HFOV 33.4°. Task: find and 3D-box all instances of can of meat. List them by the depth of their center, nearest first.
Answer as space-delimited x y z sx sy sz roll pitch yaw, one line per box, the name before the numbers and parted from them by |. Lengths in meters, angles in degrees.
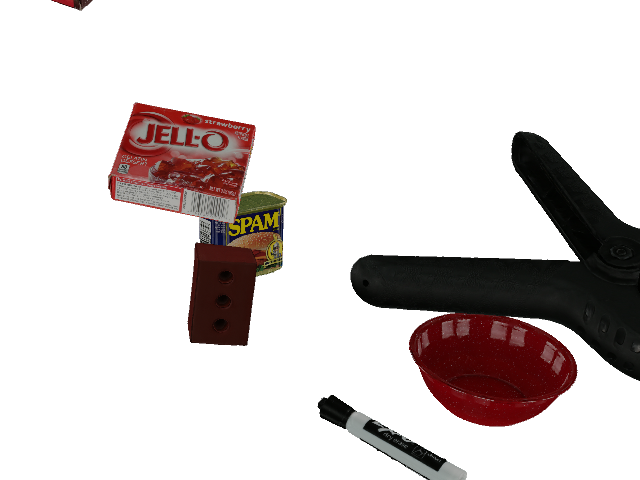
can of meat | -0.089 -0.004 1.209 0.101 0.084 0.058 -12 23 -37

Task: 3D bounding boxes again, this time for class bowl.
bowl | 0.164 0.132 1.036 0.162 0.055 0.162 4 26 -2

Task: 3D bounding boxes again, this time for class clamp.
clamp | 0.130 0.022 0.509 0.164 0.036 0.210 -32 48 -33

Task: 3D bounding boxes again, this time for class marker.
marker | 0.048 0.144 0.764 0.121 0.020 0.020 27 13 27

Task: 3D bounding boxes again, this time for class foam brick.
foam brick | -0.088 0.047 0.945 0.053 0.078 0.051 4 14 -10

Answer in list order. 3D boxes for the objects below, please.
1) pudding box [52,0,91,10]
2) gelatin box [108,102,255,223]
pudding box | -0.195 -0.223 0.804 0.090 0.039 0.113 19 38 6
gelatin box | -0.095 -0.055 0.740 0.089 0.073 0.030 12 -40 -2
